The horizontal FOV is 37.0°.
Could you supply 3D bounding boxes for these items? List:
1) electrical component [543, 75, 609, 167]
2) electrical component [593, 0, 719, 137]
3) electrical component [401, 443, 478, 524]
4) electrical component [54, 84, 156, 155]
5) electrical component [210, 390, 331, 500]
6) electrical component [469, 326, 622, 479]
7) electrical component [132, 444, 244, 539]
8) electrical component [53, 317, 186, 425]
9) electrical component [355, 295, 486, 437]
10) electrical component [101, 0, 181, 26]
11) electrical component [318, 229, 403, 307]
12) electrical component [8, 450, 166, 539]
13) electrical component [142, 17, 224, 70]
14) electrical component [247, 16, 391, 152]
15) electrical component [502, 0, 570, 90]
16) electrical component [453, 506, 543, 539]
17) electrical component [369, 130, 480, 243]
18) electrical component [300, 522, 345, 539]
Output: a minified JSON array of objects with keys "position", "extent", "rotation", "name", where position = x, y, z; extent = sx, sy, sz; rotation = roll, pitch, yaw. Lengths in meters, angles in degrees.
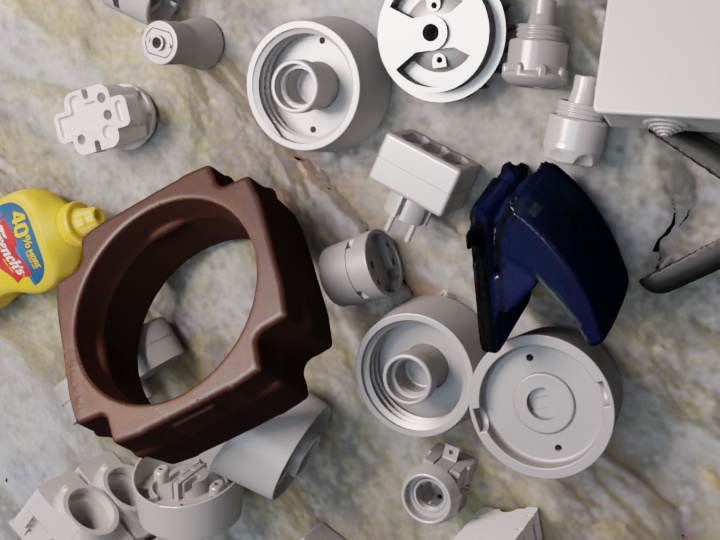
[{"position":[0.155,-0.106,0.762],"extent":[0.043,0.043,0.062],"rotation":[15,105,22],"name":"electrical component"},{"position":[0.208,-0.139,0.715],"extent":[0.100,0.048,0.099],"rotation":[7,85,23],"name":"electrical component"},{"position":[0.063,0.172,0.855],"extent":[0.048,0.055,0.066],"rotation":[20,108,21],"name":"electrical component"},{"position":[-0.213,-0.131,0.926],"extent":[0.078,0.057,0.058],"rotation":[-11,95,27],"name":"electrical component"},{"position":[-0.070,0.139,0.889],"extent":[0.064,0.099,0.099],"rotation":[30,111,11],"name":"electrical component"},{"position":[0.142,0.093,0.798],"extent":[0.108,0.060,0.108],"rotation":[5,103,25],"name":"electrical component"},{"position":[-0.148,0.188,0.938],"extent":[0.099,0.099,0.064],"rotation":[9,110,24],"name":"electrical component"},{"position":[-0.210,0.107,0.974],"extent":[0.138,0.052,0.073],"rotation":[-34,85,26],"name":"electrical component"},{"position":[0.048,0.078,0.840],"extent":[0.108,0.060,0.108],"rotation":[5,102,25],"name":"electrical component"},{"position":[-0.180,-0.233,0.892],"extent":[0.047,0.055,0.055],"rotation":[31,112,13],"name":"electrical component"},{"position":[0.000,0.000,0.852],"extent":[0.047,0.055,0.055],"rotation":[-16,93,31],"name":"electrical component"},{"position":[-0.209,0.260,0.974],"extent":[0.186,0.105,0.060],"rotation":[45,115,11],"name":"electrical component"},{"position":[-0.147,-0.185,0.879],"extent":[0.044,0.065,0.044],"rotation":[5,103,25],"name":"electrical component"},{"position":[-0.037,-0.143,0.837],"extent":[0.108,0.060,0.108],"rotation":[5,102,25],"name":"electrical component"},{"position":[0.128,-0.161,0.765],"extent":[0.048,0.048,0.062],"rotation":[9,98,24],"name":"electrical component"},{"position":[0.106,0.225,0.825],"extent":[0.050,0.089,0.055],"rotation":[-7,97,27],"name":"electrical component"},{"position":[0.042,-0.058,0.823],"extent":[0.066,0.047,0.076],"rotation":[30,111,17],"name":"electrical component"},{"position":[-0.034,0.262,0.907],"extent":[0.066,0.077,0.047],"rotation":[35,112,16],"name":"electrical component"}]
